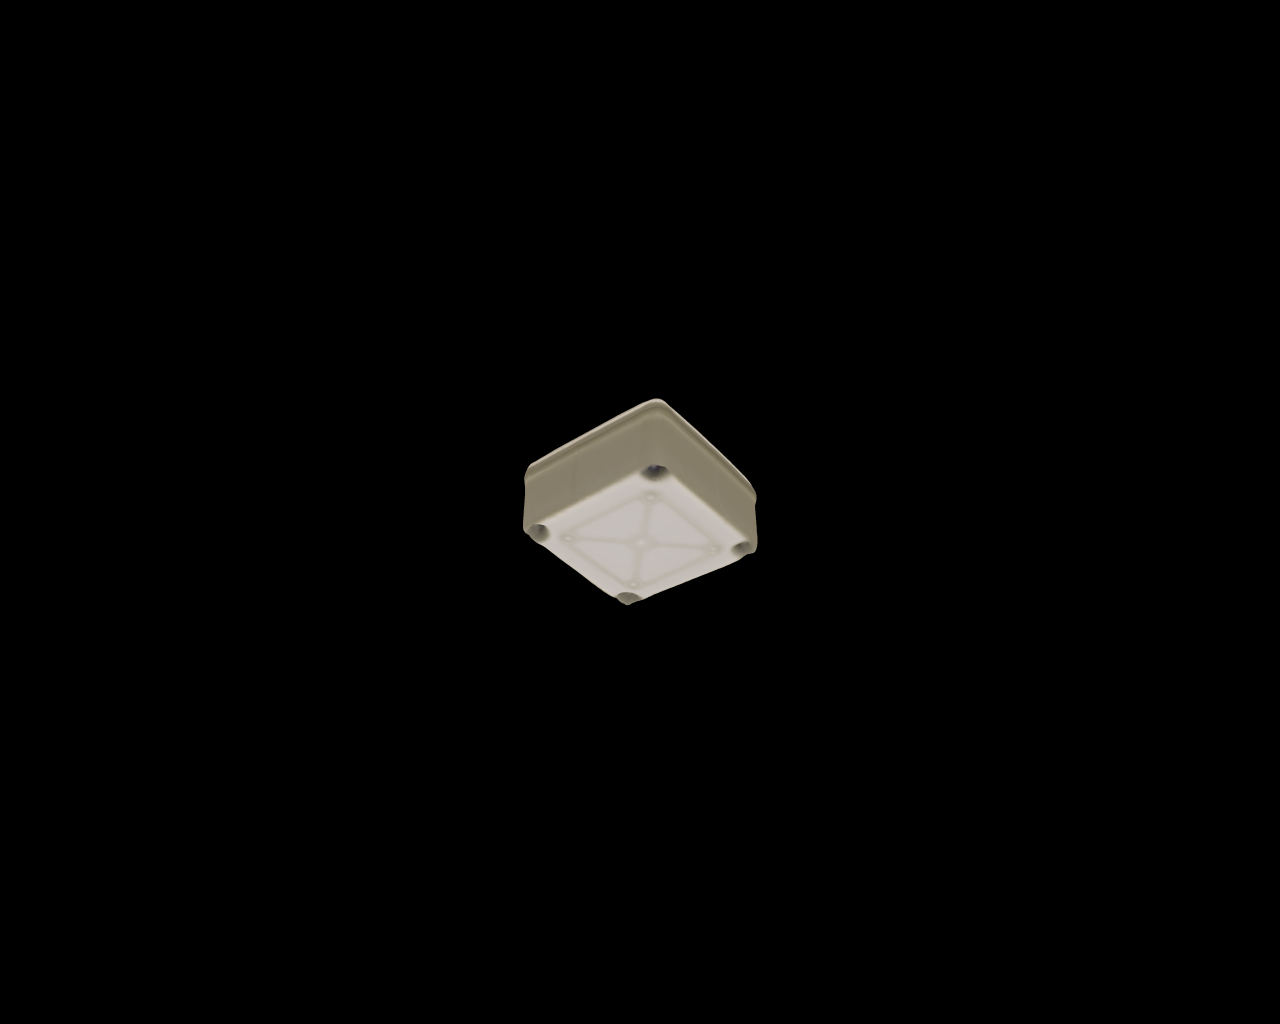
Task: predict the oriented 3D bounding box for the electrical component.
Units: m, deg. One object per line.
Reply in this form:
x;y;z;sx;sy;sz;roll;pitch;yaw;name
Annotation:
0.001;-0.003;0.650;0.108;0.056;0.108;-25;-45;28;electrical component
